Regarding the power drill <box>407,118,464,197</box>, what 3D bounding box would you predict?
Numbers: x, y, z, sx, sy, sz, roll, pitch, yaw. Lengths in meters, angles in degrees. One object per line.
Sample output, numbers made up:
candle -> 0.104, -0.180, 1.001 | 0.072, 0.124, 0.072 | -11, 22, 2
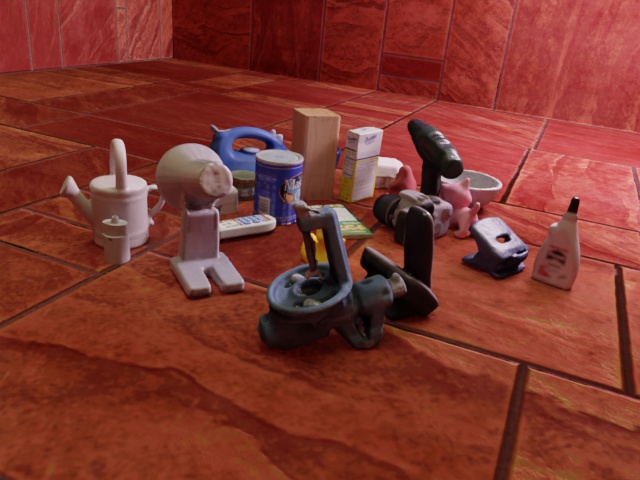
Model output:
power drill -> 0.250, -0.160, 1.341 | 0.076, 0.208, 0.229 | -3, 25, -19

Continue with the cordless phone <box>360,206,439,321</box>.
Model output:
cordless phone -> 0.132, 0.021, 0.926 | 0.094, 0.185, 0.147 | -10, 28, -32

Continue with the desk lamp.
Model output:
desk lamp -> -0.198, -0.045, 0.967 | 0.118, 0.214, 0.202 | -8, 27, -28

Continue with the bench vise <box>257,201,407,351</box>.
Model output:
bench vise -> 0.017, 0.045, 0.802 | 0.208, 0.220, 0.121 | -11, 28, -33

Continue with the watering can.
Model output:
watering can -> -0.375, -0.087, 1.046 | 0.173, 0.194, 0.100 | -18, 32, -42

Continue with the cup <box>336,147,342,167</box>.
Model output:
cup -> -0.001, -0.199, 1.515 | 0.118, 0.095, 0.091 | -16, 31, -40

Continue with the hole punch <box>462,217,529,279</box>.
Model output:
hole punch -> 0.348, 0.012, 1.115 | 0.109, 0.091, 0.100 | -15, 31, -39

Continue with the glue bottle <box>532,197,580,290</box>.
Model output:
glue bottle -> 0.448, 0.002, 1.057 | 0.077, 0.173, 0.037 | 20, 27, 30

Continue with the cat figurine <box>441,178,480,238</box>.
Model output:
cat figurine -> 0.318, -0.079, 1.284 | 0.067, 0.118, 0.127 | -3, 25, -19

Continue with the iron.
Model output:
iron -> -0.175, -0.232, 1.493 | 0.259, 0.141, 0.118 | -7, 26, -26

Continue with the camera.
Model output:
camera -> 0.194, -0.064, 1.243 | 0.144, 0.101, 0.136 | -14, 30, -38

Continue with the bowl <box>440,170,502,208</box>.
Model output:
bowl -> 0.369, -0.122, 1.449 | 0.167, 0.075, 0.167 | 5, 23, -2

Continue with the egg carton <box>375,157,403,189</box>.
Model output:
egg carton -> 0.156, -0.182, 1.545 | 0.150, 0.069, 0.107 | 5, 23, 0

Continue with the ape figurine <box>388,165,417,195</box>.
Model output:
ape figurine -> 0.212, -0.144, 1.442 | 0.078, 0.092, 0.076 | -1, 24, -15

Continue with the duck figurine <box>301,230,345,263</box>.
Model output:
duck figurine -> 0.010, 0.004, 1.063 | 0.078, 0.086, 0.104 | -14, 30, -37
